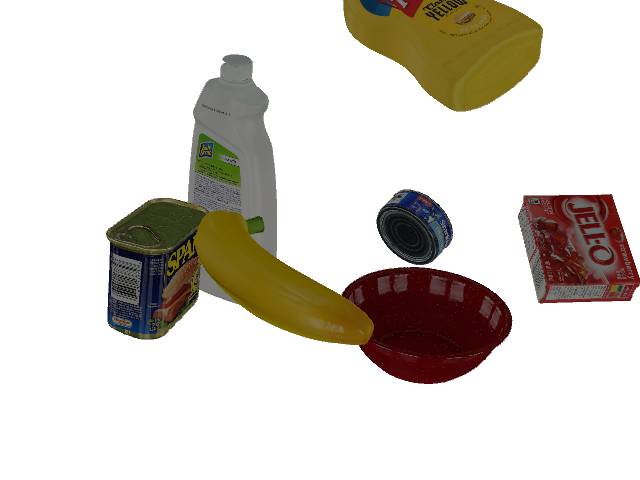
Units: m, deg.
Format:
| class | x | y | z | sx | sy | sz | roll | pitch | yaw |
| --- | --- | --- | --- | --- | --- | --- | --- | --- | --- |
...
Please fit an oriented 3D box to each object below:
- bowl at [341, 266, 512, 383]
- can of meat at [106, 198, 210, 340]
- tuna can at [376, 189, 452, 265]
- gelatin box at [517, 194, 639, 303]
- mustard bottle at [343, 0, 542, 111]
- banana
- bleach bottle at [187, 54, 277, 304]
| class | x | y | z | sx | sy | sz | roll | pitch | yaw |
| --- | --- | --- | --- | --- | --- | --- | --- | --- | --- |
| bowl | 0.097 | 0.087 | 1.006 | 0.162 | 0.055 | 0.162 | 3 | 28 | -2 |
| can of meat | -0.135 | 0.023 | 0.883 | 0.057 | 0.084 | 0.102 | 14 | 25 | 14 |
| tuna can | 0.107 | -0.014 | 1.225 | 0.086 | 0.086 | 0.033 | 0 | 35 | 48 |
| gelatin box | 0.198 | 0.005 | 0.824 | 0.073 | 0.089 | 0.030 | -1 | -38 | -6 |
| mustard bottle | 0.075 | -0.179 | 0.841 | 0.096 | 0.058 | 0.192 | -34 | 55 | -21 |
| banana | -0.036 | 0.016 | 0.678 | 0.069 | 0.037 | 0.198 | -8 | 25 | -21 |
| bleach bottle | -0.084 | -0.062 | 1.080 | 0.103 | 0.251 | 0.068 | 18 | 31 | 21 |
